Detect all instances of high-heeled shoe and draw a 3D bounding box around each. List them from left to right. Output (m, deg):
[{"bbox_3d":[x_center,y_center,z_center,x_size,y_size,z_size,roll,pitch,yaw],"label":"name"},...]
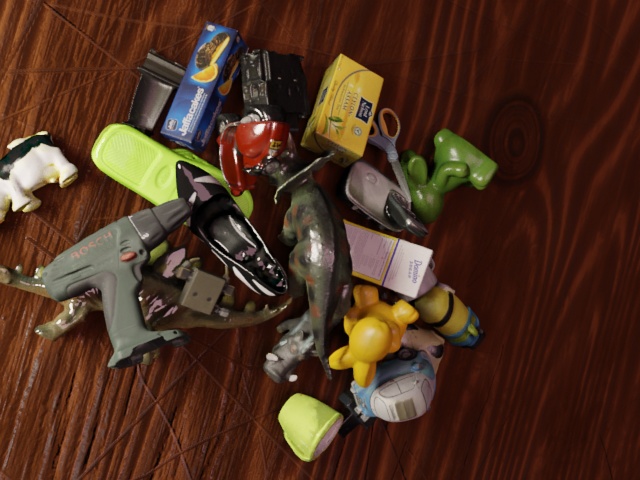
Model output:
[{"bbox_3d":[-0.137,-0.011,0.834,0.086,0.145,0.248,-42,123,-12],"label":"high-heeled shoe"}]

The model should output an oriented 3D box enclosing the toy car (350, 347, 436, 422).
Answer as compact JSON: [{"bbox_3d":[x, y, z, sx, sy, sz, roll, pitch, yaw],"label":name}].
[{"bbox_3d":[0.143,0.271,0.965,0.162,0.103,0.109,-18,110,-8],"label":"toy car"}]

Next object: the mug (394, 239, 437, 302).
[{"bbox_3d":[0.173,0.048,1.038,0.109,0.081,0.107,-37,98,-26],"label":"mug"}]

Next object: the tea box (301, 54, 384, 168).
[{"bbox_3d":[0.041,-0.226,0.949,0.098,0.068,0.169,22,68,-20],"label":"tea box"}]

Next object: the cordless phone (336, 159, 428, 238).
[{"bbox_3d":[0.110,-0.062,0.944,0.146,0.184,0.088,34,100,-19],"label":"cordless phone"}]

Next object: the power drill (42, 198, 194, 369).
[{"bbox_3d":[-0.258,0.062,0.766,0.232,0.086,0.207,-24,80,-13],"label":"power drill"}]

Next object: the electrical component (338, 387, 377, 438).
[{"bbox_3d":[0.074,0.325,1.037,0.119,0.048,0.074,-44,107,-11],"label":"electrical component"}]

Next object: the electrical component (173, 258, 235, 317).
[{"bbox_3d":[-0.182,0.073,0.847,0.102,0.045,0.078,19,94,-29],"label":"electrical component"}]

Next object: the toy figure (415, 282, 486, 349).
[{"bbox_3d":[0.260,0.155,1.064,0.082,0.089,0.180,-27,119,28],"label":"toy figure"}]

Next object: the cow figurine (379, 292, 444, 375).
[{"bbox_3d":[0.155,0.184,1.037,0.195,0.085,0.127,24,92,-17],"label":"cow figurine"}]

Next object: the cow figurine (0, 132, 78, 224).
[{"bbox_3d":[-0.458,-0.088,0.802,0.167,0.068,0.098,-38,100,-17],"label":"cow figurine"}]

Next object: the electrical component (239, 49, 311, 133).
[{"bbox_3d":[-0.073,-0.248,0.911,0.115,0.058,0.134,-16,101,-49],"label":"electrical component"}]

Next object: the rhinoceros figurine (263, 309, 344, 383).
[{"bbox_3d":[-0.024,0.173,0.958,0.190,0.112,0.073,-44,109,-20],"label":"rhinoceros figurine"}]

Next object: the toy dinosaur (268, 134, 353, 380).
[{"bbox_3d":[-0.006,0.003,0.871,0.131,0.192,0.405,-13,64,-10],"label":"toy dinosaur"}]

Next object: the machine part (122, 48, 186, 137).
[{"bbox_3d":[-0.271,-0.234,0.876,0.084,0.039,0.139,27,83,-25],"label":"machine part"}]

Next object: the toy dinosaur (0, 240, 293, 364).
[{"bbox_3d":[-0.273,0.096,0.867,0.471,0.105,0.198,19,84,-25],"label":"toy dinosaur"}]

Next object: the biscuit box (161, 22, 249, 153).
[{"bbox_3d":[-0.188,-0.247,0.880,0.063,0.059,0.202,20,86,12],"label":"biscuit box"}]

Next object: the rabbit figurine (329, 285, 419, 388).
[{"bbox_3d":[0.080,0.160,0.906,0.122,0.173,0.162,34,94,3],"label":"rabbit figurine"}]

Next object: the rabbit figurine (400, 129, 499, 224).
[{"bbox_3d":[0.229,-0.114,1.028,0.159,0.121,0.170,35,97,-15],"label":"rabbit figurine"}]

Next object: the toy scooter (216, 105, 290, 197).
[{"bbox_3d":[-0.110,-0.134,0.833,0.075,0.184,0.135,-2,95,-37],"label":"toy scooter"}]
